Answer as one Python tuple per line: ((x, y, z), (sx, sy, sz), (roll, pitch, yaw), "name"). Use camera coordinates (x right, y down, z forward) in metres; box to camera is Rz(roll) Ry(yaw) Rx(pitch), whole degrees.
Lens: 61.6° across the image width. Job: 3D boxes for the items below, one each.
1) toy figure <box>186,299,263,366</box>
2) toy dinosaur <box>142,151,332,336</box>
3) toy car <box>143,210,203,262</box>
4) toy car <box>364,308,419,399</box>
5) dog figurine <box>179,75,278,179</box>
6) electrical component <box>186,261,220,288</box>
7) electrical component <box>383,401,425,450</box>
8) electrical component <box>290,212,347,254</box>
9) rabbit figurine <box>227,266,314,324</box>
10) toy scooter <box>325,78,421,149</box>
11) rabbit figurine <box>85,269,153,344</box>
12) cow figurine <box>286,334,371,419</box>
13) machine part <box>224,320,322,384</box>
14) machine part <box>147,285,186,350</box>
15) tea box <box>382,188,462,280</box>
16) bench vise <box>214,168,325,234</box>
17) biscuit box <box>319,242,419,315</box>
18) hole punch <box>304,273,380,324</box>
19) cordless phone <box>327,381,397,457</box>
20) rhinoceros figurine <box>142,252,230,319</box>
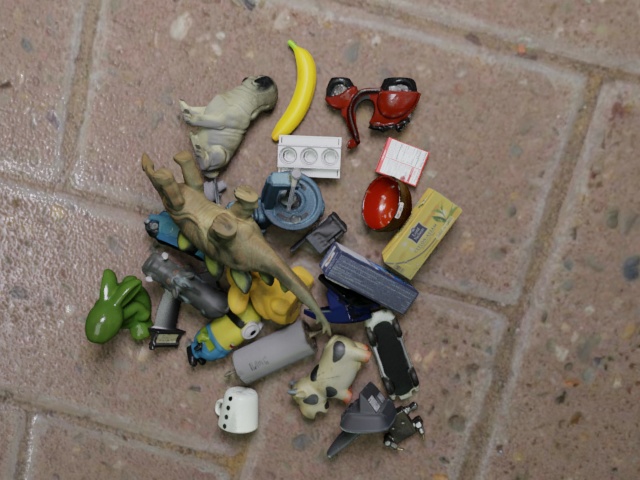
((-0.203, 0.195, 1.132), (0.180, 0.082, 0.089), (-32, 98, 10), "toy figure")
((-0.156, -0.005, 0.937), (0.472, 0.198, 0.105), (38, 59, 19), "toy dinosaur")
((-0.269, -0.025, 1.096), (0.162, 0.109, 0.103), (23, 77, 11), "toy car")
((0.151, 0.241, 1.130), (0.073, 0.056, 0.201), (-20, 99, 0), "toy car")
((-0.163, -0.222, 1.058), (0.191, 0.121, 0.172), (-17, 133, -11), "dog figurine")
((-0.250, 0.090, 1.146), (0.063, 0.021, 0.094), (-17, 99, 6), "electrical component")
((0.179, 0.405, 1.160), (0.102, 0.045, 0.078), (-27, 99, 8), "electrical component")
((-0.002, -0.003, 1.088), (0.119, 0.075, 0.047), (-41, 95, 5), "electrical component")
((-0.124, 0.099, 1.089), (0.173, 0.162, 0.121), (33, 113, 15), "rabbit figurine")
((0.101, -0.245, 1.041), (0.184, 0.075, 0.135), (1, 99, 7), "toy scooter")
((-0.407, 0.145, 1.090), (0.121, 0.170, 0.159), (17, 101, 0), "rabbit figurine")
((0.013, 0.289, 1.131), (0.127, 0.085, 0.194), (26, 97, 1), "cow figurine")
((-0.095, 0.235, 1.132), (0.243, 0.079, 0.079), (-25, 97, 7), "machine part")
((-0.320, 0.163, 1.143), (0.039, 0.084, 0.138), (12, 93, 44), "machine part")
((0.198, -0.015, 1.062), (0.068, 0.098, 0.169), (33, 99, -3), "tea box")
((-0.088, -0.077, 1.010), (0.224, 0.240, 0.129), (4, 73, -12), "bench vise")
((0.099, 0.079, 1.070), (0.202, 0.059, 0.062), (29, 101, -23), "biscuit box")
((0.043, 0.133, 1.077), (0.116, 0.142, 0.092), (34, 100, 27), "hole punch")
((0.067, 0.394, 1.115), (0.089, 0.146, 0.184), (45, 101, 13), "cordless phone")
((-0.266, 0.095, 1.071), (0.190, 0.112, 0.073), (38, 86, -16), "rhinoceros figurine")
